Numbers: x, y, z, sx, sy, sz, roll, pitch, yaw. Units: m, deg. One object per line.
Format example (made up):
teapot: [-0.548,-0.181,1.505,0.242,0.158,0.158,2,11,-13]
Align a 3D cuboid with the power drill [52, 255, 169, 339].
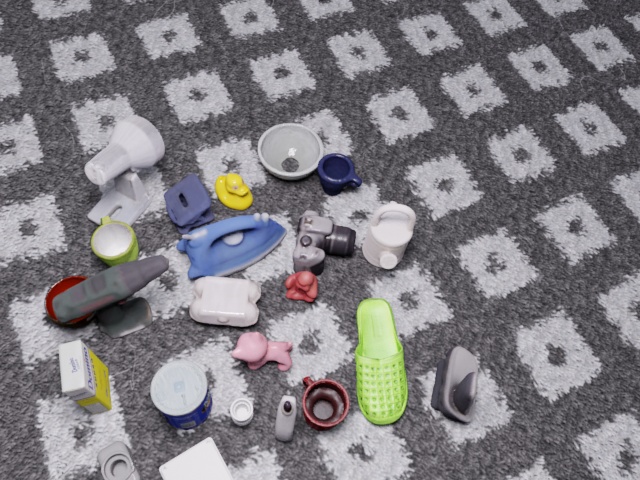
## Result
power drill: [-0.405,0.118,1.158,0.230,0.208,0.075,-21,65,-16]

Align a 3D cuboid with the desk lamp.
desk lamp: [-0.445,-0.149,1.299,0.118,0.213,0.203,26,62,9]

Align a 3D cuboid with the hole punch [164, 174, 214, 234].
hole punch: [-0.311,-0.085,1.349,0.101,0.091,0.108,-25,66,-18]

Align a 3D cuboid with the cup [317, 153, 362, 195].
cup: [0.048,-0.149,1.420,0.117,0.095,0.092,28,62,9]

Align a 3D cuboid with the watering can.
watering can: [0.162,-0.015,1.301,0.101,0.194,0.172,-10,62,-11]

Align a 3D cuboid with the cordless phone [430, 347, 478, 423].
cordless phone: [0.295,0.280,1.158,0.094,0.185,0.147,12,61,1]

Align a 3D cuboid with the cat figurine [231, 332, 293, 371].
cat figurine: [-0.117,0.224,1.183,0.128,0.118,0.067,0,61,-6]

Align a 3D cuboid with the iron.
iron: [-0.191,-0.012,1.292,0.259,0.141,0.118,-21,65,-17]

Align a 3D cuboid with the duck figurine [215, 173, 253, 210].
duck figurine: [-0.210,-0.130,1.387,0.104,0.086,0.078,37,64,14]

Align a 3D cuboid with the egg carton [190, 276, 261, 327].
egg carton: [-0.206,0.135,1.250,0.150,0.069,0.107,4,61,-4]

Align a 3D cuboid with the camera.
camera: [0.012,0.005,1.328,0.137,0.101,0.143,10,61,0]

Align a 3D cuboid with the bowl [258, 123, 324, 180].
bowl: [-0.075,-0.211,1.453,0.167,0.075,0.167,3,61,-5]

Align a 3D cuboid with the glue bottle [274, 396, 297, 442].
glue bottle: [-0.064,0.333,1.096,0.037,0.173,0.078,8,60,-1]

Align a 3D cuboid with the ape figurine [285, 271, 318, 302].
ape figurine: [-0.035,0.098,1.276,0.076,0.092,0.077,-36,70,-22]
